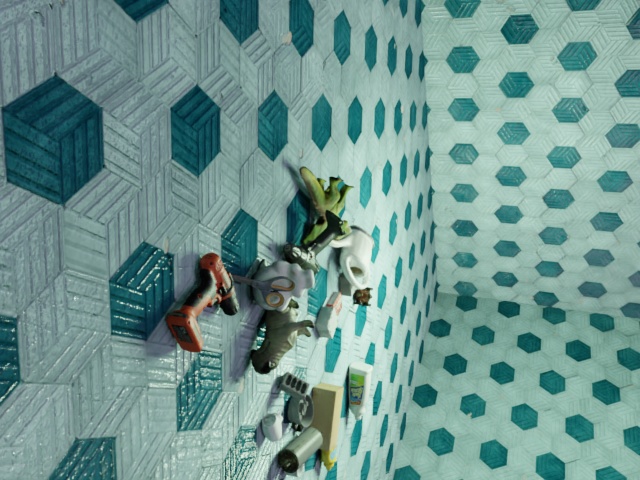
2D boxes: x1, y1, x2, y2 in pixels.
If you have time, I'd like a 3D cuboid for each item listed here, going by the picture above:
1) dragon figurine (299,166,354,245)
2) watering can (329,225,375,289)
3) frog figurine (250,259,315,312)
[{"bbox_3d":[0.005,-0.084,1.674,0.408,0.122,0.243,15,89,-59],"label":"dragon figurine"},{"bbox_3d":[0.119,0.035,1.959,0.341,0.103,0.230,55,38,-39],"label":"watering can"},{"bbox_3d":[-0.098,0.122,1.358,0.123,0.159,0.137,-7,102,-65],"label":"frog figurine"}]
